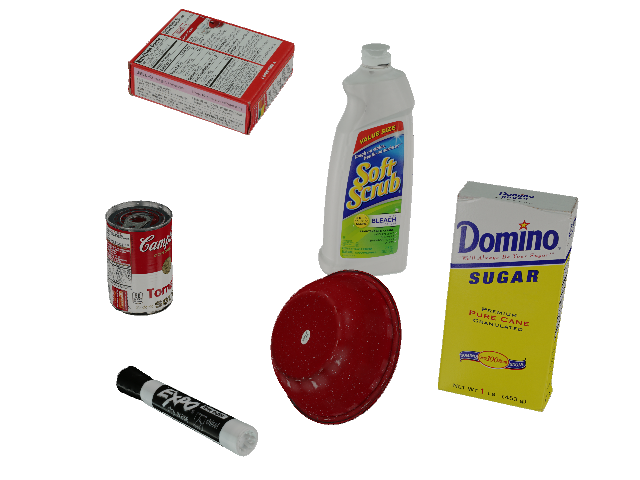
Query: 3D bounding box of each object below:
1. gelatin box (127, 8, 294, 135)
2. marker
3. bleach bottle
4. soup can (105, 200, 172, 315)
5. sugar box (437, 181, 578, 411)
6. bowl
[{"bbox_3d":[-0.071,-0.113,0.705,0.089,0.030,0.073,19,47,12],"label":"gelatin box"},{"bbox_3d":[-0.087,0.105,0.671,0.121,0.020,0.020,18,12,40],"label":"marker"},{"bbox_3d":[0.049,-0.086,1.154,0.102,0.251,0.068,-3,25,-7],"label":"bleach bottle"},{"bbox_3d":[-0.188,0.019,1.111,0.068,0.102,0.068,2,26,-1],"label":"soup can"},{"bbox_3d":[0.151,0.046,0.872,0.093,0.176,0.048,9,24,18],"label":"sugar box"},{"bbox_3d":[0.002,0.101,1.072,0.162,0.162,0.055,0,-16,43],"label":"bowl"}]
